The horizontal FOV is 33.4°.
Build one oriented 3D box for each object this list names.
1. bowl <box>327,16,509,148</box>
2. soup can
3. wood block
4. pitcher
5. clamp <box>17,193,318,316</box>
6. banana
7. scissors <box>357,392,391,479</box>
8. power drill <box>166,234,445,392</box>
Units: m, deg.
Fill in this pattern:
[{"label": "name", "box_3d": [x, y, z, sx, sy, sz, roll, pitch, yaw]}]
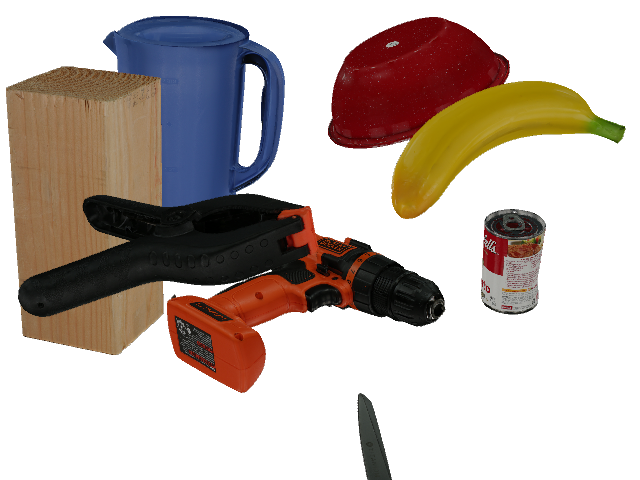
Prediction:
[{"label": "bowl", "box_3d": [0.071, -0.140, 0.884, 0.162, 0.055, 0.162, -21, 25, 10]}, {"label": "soup can", "box_3d": [0.219, 0.024, 1.216, 0.068, 0.102, 0.068, -2, 29, 1]}, {"label": "wood block", "box_3d": [-0.184, -0.026, 0.853, 0.091, 0.206, 0.090, 9, 23, 15]}, {"label": "pitcher", "box_3d": [-0.131, -0.100, 1.088, 0.144, 0.243, 0.149, -11, 27, -28]}, {"label": "clamp", "box_3d": [-0.090, 0.006, 0.627, 0.172, 0.039, 0.120, -3, 35, 22]}, {"label": "banana", "box_3d": [0.109, -0.067, 0.684, 0.197, 0.037, 0.070, -21, 44, -30]}, {"label": "scissors", "box_3d": [0.055, 0.156, 0.603, 0.096, 0.016, 0.201, 10, 31, 6]}, {"label": "power drill", "box_3d": [-0.017, 0.056, 0.881, 0.187, 0.057, 0.185, -24, 29, -37]}]
